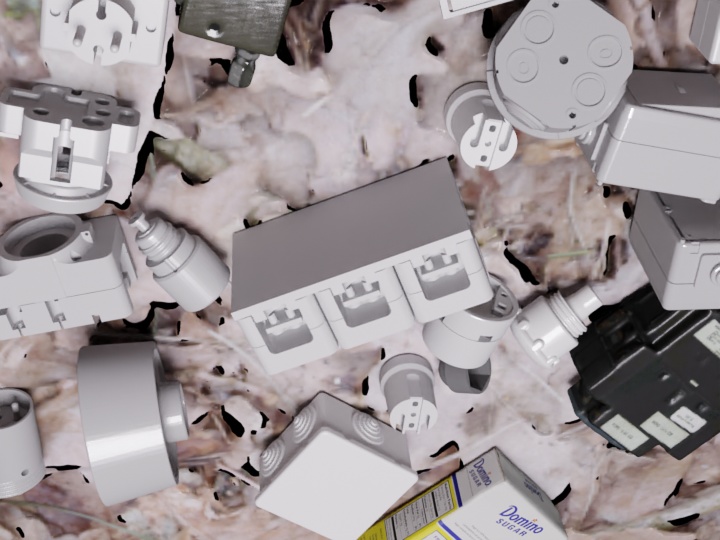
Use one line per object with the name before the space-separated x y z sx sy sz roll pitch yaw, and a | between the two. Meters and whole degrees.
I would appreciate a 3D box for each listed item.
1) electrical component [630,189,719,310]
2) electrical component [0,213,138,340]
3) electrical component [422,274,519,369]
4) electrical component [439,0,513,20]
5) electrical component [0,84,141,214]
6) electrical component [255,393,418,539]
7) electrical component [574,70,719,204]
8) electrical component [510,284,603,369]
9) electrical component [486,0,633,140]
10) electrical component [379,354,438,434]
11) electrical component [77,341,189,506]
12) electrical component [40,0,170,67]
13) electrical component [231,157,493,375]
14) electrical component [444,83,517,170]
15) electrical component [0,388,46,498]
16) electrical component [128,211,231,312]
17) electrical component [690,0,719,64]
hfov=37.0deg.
electrical component | 0.218 -0.012 0.688 0.062 0.096 0.061 -1 125 -5
electrical component | -0.194 0.001 0.683 0.089 0.050 0.055 -10 125 1
electrical component | 0.073 0.034 0.732 0.055 0.055 0.047 13 126 -14
electrical component | 0.093 -0.192 0.572 0.121 0.063 0.078 -15 125 4
electrical component | -0.173 -0.070 0.633 0.078 0.058 0.057 9 120 -12
electrical component | -0.019 0.148 0.803 0.100 0.048 0.099 30 117 -24
electrical component | 0.177 -0.087 0.653 0.096 0.061 0.061 8 123 -11
electrical component | 0.138 0.035 0.746 0.062 0.048 0.048 -37 120 11
electrical component | 0.111 -0.114 0.601 0.080 0.051 0.080 0 94 5
electrical component | 0.036 0.090 0.770 0.040 0.046 0.040 -3 125 -4
electrical component | -0.148 0.099 0.724 0.060 0.108 0.108 -10 125 -6
electrical component | -0.138 -0.135 0.579 0.066 0.076 0.047 7 123 -11
electrical component | 0.000 0.000 0.678 0.150 0.089 0.061 -19 124 7
electrical component | 0.074 -0.086 0.653 0.040 0.046 0.040 -3 125 -4
electrical component | -0.250 0.129 0.770 0.043 0.043 0.081 -2 125 -5
electrical component | -0.118 -0.008 0.691 0.040 0.040 0.078 -32 122 16
electrical component | 0.228 -0.154 0.605 0.047 0.075 0.083 -1 124 -5
